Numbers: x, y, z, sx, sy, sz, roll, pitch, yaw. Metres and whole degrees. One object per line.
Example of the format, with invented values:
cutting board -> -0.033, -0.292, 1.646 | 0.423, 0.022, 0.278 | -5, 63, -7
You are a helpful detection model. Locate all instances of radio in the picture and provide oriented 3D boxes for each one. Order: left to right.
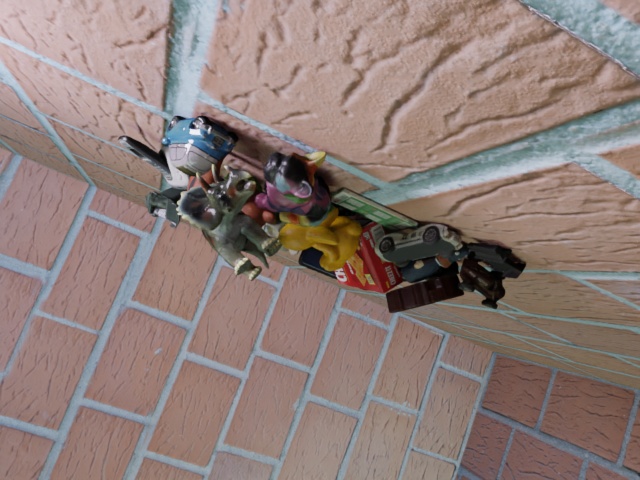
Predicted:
radio -> 0.065, 0.048, 1.548 | 0.229, 0.131, 0.073 | 22, 171, -8

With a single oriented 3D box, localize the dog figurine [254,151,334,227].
dog figurine -> -0.029, -0.096, 0.992 | 0.191, 0.108, 0.219 | 26, 168, -22

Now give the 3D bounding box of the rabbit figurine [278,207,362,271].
rabbit figurine -> -0.002, -0.004, 1.186 | 0.173, 0.122, 0.162 | 5, 164, -24

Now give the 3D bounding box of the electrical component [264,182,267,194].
electrical component -> -0.055, -0.101, 1.172 | 0.134, 0.058, 0.115 | 22, 173, -2

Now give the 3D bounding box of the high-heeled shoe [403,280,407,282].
high-heeled shoe -> 0.275, 0.082, 1.565 | 0.249, 0.086, 0.145 | 39, -159, -3

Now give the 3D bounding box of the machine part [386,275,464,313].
machine part -> 0.242, 0.124, 1.251 | 0.179, 0.056, 0.179 | -14, 171, -2

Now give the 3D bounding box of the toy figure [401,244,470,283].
toy figure -> 0.253, 0.044, 1.179 | 0.057, 0.154, 0.064 | 59, -158, -3

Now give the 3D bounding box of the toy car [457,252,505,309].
toy car -> 0.379, 0.095, 1.242 | 0.053, 0.089, 0.202 | 13, 166, 43

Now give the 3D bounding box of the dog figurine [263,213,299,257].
dog figurine -> -0.100, -0.041, 1.486 | 0.121, 0.172, 0.190 | 6, -169, 5

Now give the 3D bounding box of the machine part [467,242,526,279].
machine part -> 0.369, 0.040, 1.101 | 0.138, 0.039, 0.084 | 30, 163, -37

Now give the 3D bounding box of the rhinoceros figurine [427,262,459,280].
rhinoceros figurine -> 0.266, 0.053, 1.298 | 0.112, 0.073, 0.190 | 14, 169, 47

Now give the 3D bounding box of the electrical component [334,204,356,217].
electrical component -> 0.037, -0.072, 1.243 | 0.063, 0.021, 0.094 | 27, 169, -36

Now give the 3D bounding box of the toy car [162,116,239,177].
toy car -> -0.232, -0.171, 1.018 | 0.109, 0.103, 0.162 | 27, 171, -40

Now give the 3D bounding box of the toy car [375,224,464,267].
toy car -> 0.206, 0.010, 1.137 | 0.202, 0.056, 0.073 | -16, 140, 43

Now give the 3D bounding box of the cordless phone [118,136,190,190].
cordless phone -> -0.373, -0.197, 1.262 | 0.184, 0.088, 0.147 | 33, 166, -36

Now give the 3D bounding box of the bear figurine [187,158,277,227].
bear figurine -> -0.188, -0.105, 1.191 | 0.196, 0.132, 0.120 | 21, 160, -24

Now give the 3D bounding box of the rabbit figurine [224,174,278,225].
rabbit figurine -> -0.171, -0.107, 1.332 | 0.159, 0.121, 0.170 | 16, -170, -6

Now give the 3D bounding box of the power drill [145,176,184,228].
power drill -> -0.331, -0.115, 1.394 | 0.232, 0.207, 0.085 | 27, 133, 13

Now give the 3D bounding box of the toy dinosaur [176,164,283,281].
toy dinosaur -> -0.183, -0.019, 1.097 | 0.192, 0.131, 0.404 | 46, 166, 6
